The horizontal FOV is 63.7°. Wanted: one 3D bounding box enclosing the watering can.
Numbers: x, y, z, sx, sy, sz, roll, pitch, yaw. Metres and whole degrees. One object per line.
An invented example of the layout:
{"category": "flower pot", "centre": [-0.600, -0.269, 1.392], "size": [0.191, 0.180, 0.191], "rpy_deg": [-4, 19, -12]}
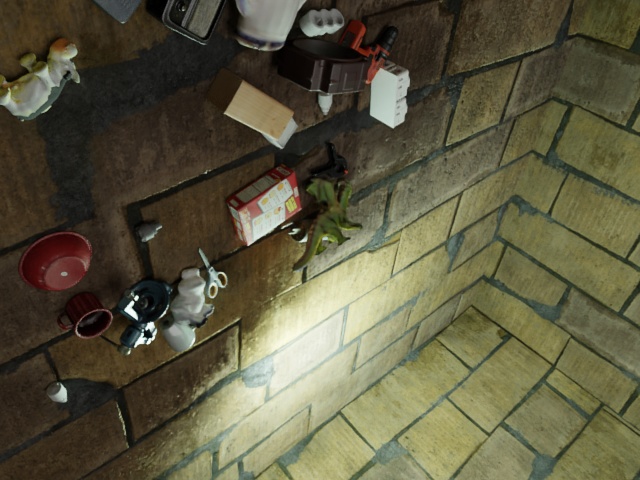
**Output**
{"category": "watering can", "centre": [-0.084, -0.547, 1.185], "size": [0.105, 0.220, 0.352], "rpy_deg": [35, 32, 17]}

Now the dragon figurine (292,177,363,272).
{"category": "dragon figurine", "centre": [0.005, -0.085, 1.695], "size": [0.121, 0.241, 0.417], "rpy_deg": [-13, 15, 41]}

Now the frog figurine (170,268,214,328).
{"category": "frog figurine", "centre": [-0.390, 0.168, 1.520], "size": [0.122, 0.157, 0.140], "rpy_deg": [-10, 20, 33]}
